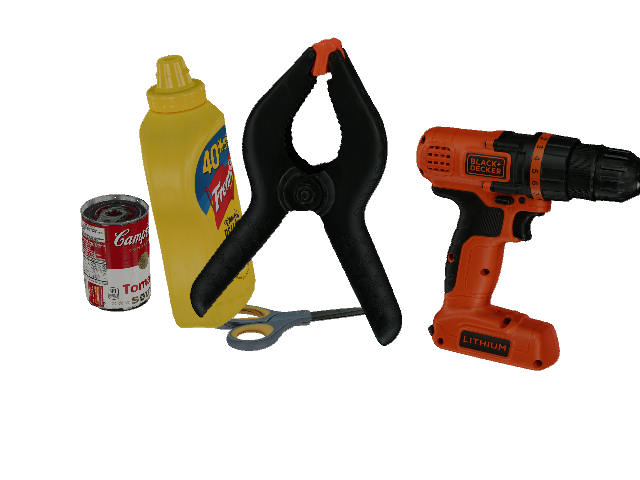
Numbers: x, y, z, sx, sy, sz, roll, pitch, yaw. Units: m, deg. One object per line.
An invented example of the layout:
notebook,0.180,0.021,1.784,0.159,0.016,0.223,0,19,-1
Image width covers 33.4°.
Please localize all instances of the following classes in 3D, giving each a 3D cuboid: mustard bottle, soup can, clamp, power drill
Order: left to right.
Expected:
soup can,-0.208,0.013,1.089,0.068,0.102,0.068,2,26,-1
mustard bottle,-0.092,-0.039,0.773,0.058,0.191,0.096,-1,26,16
clamp,-0.016,-0.024,0.588,0.120,0.171,0.039,-1,12,1
power drill,0.162,0.005,0.857,0.185,0.188,0.057,11,16,30

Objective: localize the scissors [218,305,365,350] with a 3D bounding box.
scissors,-0.026,0.097,1.207,0.201,0.016,0.096,2,25,-8
